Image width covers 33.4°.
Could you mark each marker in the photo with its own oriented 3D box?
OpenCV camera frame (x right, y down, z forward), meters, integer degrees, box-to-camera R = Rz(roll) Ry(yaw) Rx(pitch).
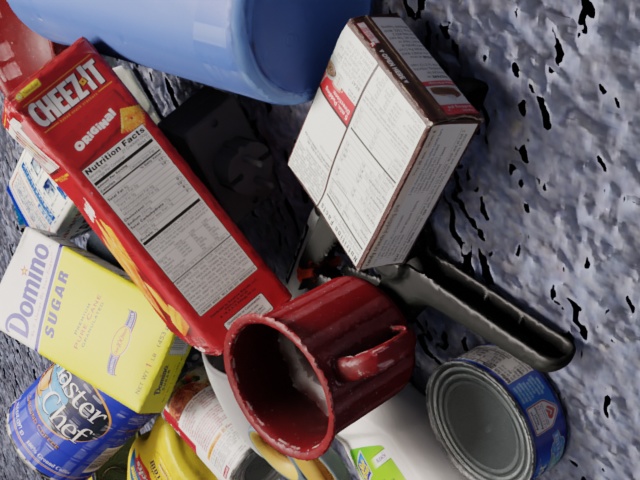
[{"bbox_3d":[-0.005,0.001,0.738,0.020,0.020,0.121,50,144,23],"label":"marker"}]

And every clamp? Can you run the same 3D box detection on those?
[{"bbox_3d":[0.051,-0.005,0.639,0.210,0.036,0.164,-3,104,53],"label":"clamp"}]

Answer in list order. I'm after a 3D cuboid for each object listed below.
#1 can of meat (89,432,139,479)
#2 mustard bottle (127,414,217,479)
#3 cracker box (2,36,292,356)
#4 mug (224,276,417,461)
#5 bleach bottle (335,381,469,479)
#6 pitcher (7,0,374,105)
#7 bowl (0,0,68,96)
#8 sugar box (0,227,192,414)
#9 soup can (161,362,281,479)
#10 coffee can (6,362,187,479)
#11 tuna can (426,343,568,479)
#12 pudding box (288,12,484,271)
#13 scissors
[{"bbox_3d":[-0.243,0.224,1.182,0.084,0.057,0.102,31,133,45],"label":"can of meat"},{"bbox_3d":[-0.146,0.228,1.044,0.096,0.058,0.192,60,147,10],"label":"mustard bottle"},{"bbox_3d":[-0.128,-0.024,0.739,0.213,0.072,0.164,52,167,-12],"label":"cracker box"},{"bbox_3d":[0.010,0.069,0.631,0.117,0.081,0.093,-21,94,51],"label":"mug"},{"bbox_3d":[0.072,0.160,0.689,0.251,0.067,0.103,59,145,16],"label":"bleach bottle"},{"bbox_3d":[-0.080,-0.157,0.666,0.243,0.148,0.145,26,115,41],"label":"pitcher"},{"bbox_3d":[-0.246,-0.184,0.932,0.162,0.055,0.162,33,134,41],"label":"bowl"},{"bbox_3d":[-0.191,0.065,0.893,0.176,0.048,0.093,24,92,22],"label":"sugar box"},{"bbox_3d":[-0.077,0.158,0.894,0.102,0.068,0.068,40,139,34],"label":"soup can"},{"bbox_3d":[-0.205,0.143,0.980,0.140,0.102,0.103,-44,70,21],"label":"coffee can"},{"bbox_3d":[0.104,0.105,0.634,0.086,0.033,0.086,33,134,41],"label":"tuna can"},{"bbox_3d":[0.031,-0.052,0.584,0.090,0.039,0.114,57,142,31],"label":"pudding box"},{"bbox_3d":[0.005,0.194,0.782,0.096,0.016,0.201,20,146,37],"label":"scissors"}]
